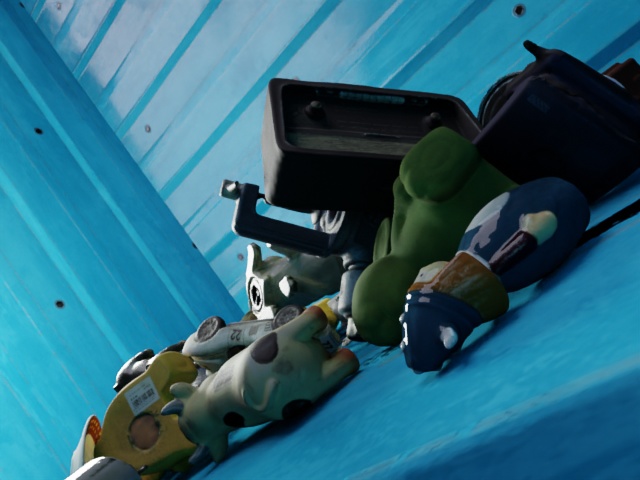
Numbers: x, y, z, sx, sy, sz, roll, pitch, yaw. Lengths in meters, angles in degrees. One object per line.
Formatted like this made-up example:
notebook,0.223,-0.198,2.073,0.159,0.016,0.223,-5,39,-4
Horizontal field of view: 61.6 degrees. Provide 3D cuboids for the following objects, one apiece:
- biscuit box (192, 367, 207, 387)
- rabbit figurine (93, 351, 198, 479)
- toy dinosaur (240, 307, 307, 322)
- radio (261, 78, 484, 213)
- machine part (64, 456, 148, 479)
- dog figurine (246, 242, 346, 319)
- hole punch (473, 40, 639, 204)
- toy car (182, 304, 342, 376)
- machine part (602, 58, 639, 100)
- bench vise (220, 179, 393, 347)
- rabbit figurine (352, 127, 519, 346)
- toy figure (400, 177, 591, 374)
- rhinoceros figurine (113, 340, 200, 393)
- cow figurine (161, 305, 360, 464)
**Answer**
biscuit box,-0.209,0.252,0.729,0.203,0.059,0.063,-34,15,-26
rabbit figurine,-0.171,0.227,0.638,0.162,0.122,0.173,-46,-19,3
toy dinosaur,-0.109,0.176,0.932,0.198,0.105,0.471,-57,-3,-25
radio,0.056,-0.094,0.543,0.230,0.131,0.073,2,-44,-17
machine part,-0.213,0.243,0.421,0.079,0.079,0.243,-37,-3,12
dog figurine,0.005,0.048,0.756,0.190,0.121,0.172,-4,-18,-31
hole punch,0.193,-0.082,0.442,0.092,0.142,0.116,-53,-2,-3
toy car,-0.068,0.122,0.616,0.202,0.073,0.056,-12,41,31
machine part,0.353,-0.152,0.746,0.201,0.087,0.201,-33,-6,-43
bench vise,0.002,-0.004,0.600,0.129,0.240,0.223,152,131,-70
rabbit figurine,0.083,0.007,0.456,0.170,0.121,0.159,-51,2,5
toy figure,0.102,0.020,0.331,0.154,0.058,0.064,-37,-42,-18
rhinoceros figurine,-0.245,0.208,0.852,0.190,0.073,0.112,-15,-1,26
cow figurine,-0.066,0.141,0.500,0.127,0.085,0.195,-27,-7,-37
